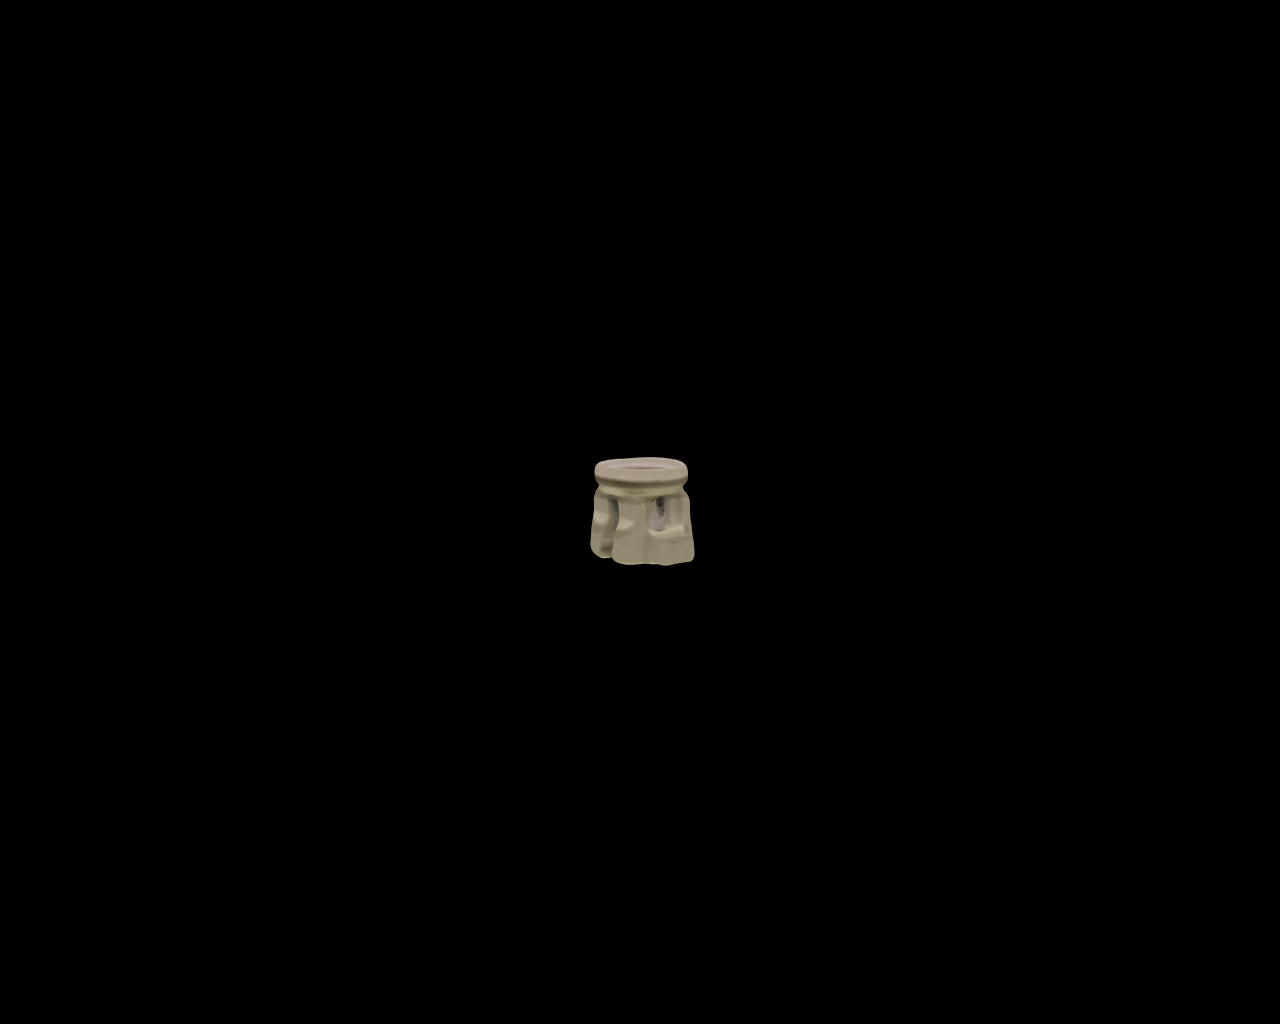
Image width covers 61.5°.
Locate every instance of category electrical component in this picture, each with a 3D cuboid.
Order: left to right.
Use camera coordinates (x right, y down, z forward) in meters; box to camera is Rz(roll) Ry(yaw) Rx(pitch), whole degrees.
[{"bbox_3d":[0.001,-0.003,0.650,0.058,0.057,0.078,-8,14,-35],"label":"electrical component"}]
